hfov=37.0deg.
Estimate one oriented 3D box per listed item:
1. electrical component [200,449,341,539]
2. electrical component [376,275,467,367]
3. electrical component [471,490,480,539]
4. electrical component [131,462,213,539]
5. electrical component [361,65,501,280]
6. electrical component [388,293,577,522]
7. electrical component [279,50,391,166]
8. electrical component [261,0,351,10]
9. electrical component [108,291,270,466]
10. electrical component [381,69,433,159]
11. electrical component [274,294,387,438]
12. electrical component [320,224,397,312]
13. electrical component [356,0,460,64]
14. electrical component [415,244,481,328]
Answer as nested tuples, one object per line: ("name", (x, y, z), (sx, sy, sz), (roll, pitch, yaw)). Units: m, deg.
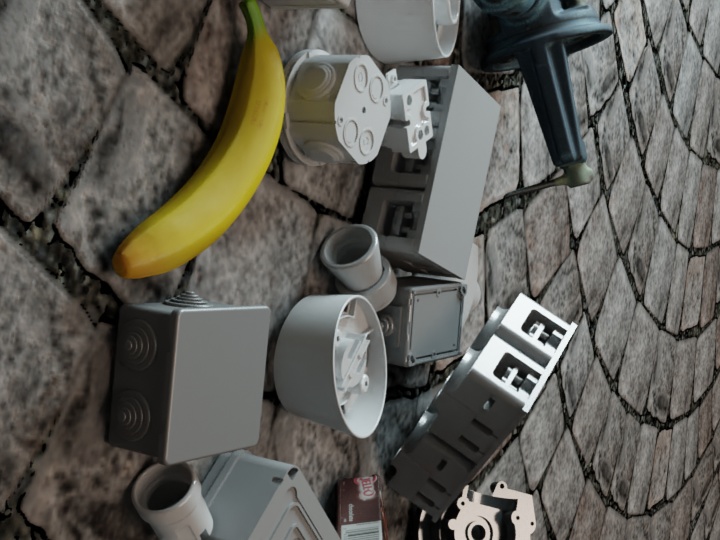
("electrical component", (-0.066, 0.182, 0.717), (0.078, 0.057, 0.113), (-59, 142, -34))
("electrical component", (0.034, 0.039, 0.856), (0.096, 0.061, 0.061), (-5, 101, -53))
("electrical component", (0.112, 0.245, 1.018), (0.078, 0.040, 0.040), (50, 44, -5))
("electrical component", (-0.112, 0.144, 0.651), (0.040, 0.040, 0.046), (-57, 146, -36))
("electrical component", (0.054, -0.077, 0.857), (0.089, 0.062, 0.150), (26, 74, -58))
("electrical component", (0.093, 0.113, 0.887), (0.105, 0.060, 0.186), (-50, 171, -42))
("electrical component", (-0.018, -0.111, 0.740), (0.080, 0.051, 0.080), (-19, 112, -57))
("electrical component", (-0.043, -0.196, 0.670), (0.096, 0.062, 0.061), (21, 78, -59))
("electrical component", (-0.102, 0.063, 0.640), (0.100, 0.048, 0.099), (1, 96, -59))
("electrical component", (0.019, -0.115, 0.797), (0.048, 0.055, 0.066), (-41, 130, -48))
("electrical component", (-0.015, 0.066, 0.770), (0.099, 0.064, 0.099), (-20, 113, -57))
("electrical component", (0.000, 0.000, 0.801), (0.045, 0.045, 0.055), (-62, 144, -31))
("electrical component", (0.042, -0.209, 0.832), (0.099, 0.064, 0.099), (3, 90, -72))
("electrical component", (0.081, 0.017, 0.943), (0.079, 0.043, 0.077), (29, 72, -58))
